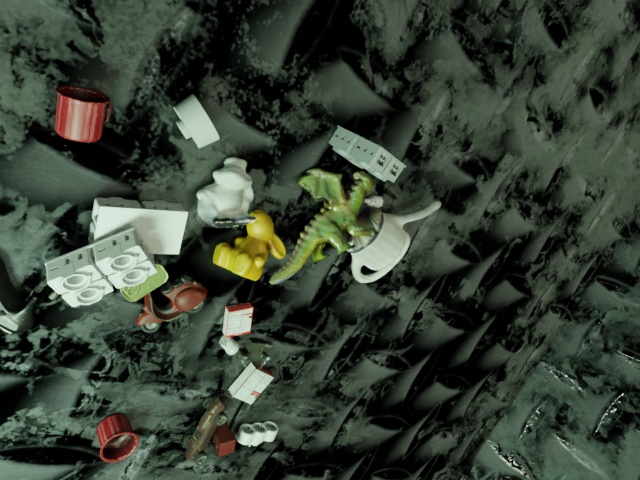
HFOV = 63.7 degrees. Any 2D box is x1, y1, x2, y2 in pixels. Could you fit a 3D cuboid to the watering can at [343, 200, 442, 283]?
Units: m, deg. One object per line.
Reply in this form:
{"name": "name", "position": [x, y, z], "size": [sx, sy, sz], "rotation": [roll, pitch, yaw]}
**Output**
{"name": "watering can", "position": [0.203, -0.025, 1.533], "size": [0.347, 0.105, 0.221], "rotation": [-51, 131, 3]}

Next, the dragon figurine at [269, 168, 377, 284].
{"name": "dragon figurine", "position": [0.004, -0.069, 1.364], "size": [0.415, 0.121, 0.242], "rotation": [-25, 97, -31]}

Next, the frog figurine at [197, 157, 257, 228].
{"name": "frog figurine", "position": [-0.221, -0.111, 1.209], "size": [0.138, 0.121, 0.160], "rotation": [-5, 81, -24]}
